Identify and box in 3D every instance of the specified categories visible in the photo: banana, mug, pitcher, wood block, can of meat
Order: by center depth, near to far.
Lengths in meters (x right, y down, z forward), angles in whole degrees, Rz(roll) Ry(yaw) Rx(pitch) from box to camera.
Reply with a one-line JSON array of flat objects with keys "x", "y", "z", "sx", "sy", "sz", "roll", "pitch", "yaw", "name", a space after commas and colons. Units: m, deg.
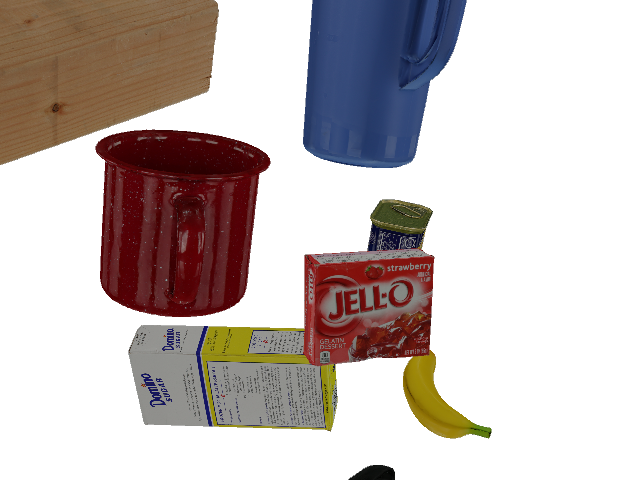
[{"x": -0.074, "y": -0.006, "z": 0.572, "sx": 0.093, "sy": 0.081, "sz": 0.117, "roll": 2, "pitch": 20, "yaw": -16, "name": "mug"}, {"x": -0.191, "y": -0.147, "z": 0.853, "sx": 0.205, "sy": 0.091, "sz": 0.090, "roll": -27, "pitch": 54, "yaw": -37, "name": "wood block"}, {"x": 0.057, "y": -0.191, "z": 0.974, "sx": 0.145, "sy": 0.243, "sz": 0.149, "roll": 8, "pitch": 14, "yaw": 5, "name": "pitcher"}, {"x": 0.077, "y": 0.011, "z": 1.104, "sx": 0.057, "sy": 0.084, "sz": 0.102, "roll": 12, "pitch": 17, "yaw": 8, "name": "can of meat"}, {"x": 0.133, "y": 0.184, "z": 1.266, "sx": 0.069, "sy": 0.037, "sz": 0.198, "roll": 9, "pitch": 21, "yaw": -19, "name": "banana"}]

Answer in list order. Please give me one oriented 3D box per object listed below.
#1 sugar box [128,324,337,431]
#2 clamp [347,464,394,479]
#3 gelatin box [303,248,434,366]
[{"x": -0.075, "y": 0.122, "z": 0.953, "sx": 0.176, "sy": 0.093, "sz": 0.048, "roll": 3, "pitch": 36, "yaw": 9, "name": "sugar box"}, {"x": -0.035, "y": 0.200, "z": 0.633, "sx": 0.210, "sy": 0.036, "sz": 0.164, "roll": -5, "pitch": 28, "yaw": 1, "name": "clamp"}, {"x": 0.033, "y": 0.046, "z": 0.742, "sx": 0.089, "sy": 0.073, "sz": 0.030, "roll": -3, "pitch": 14, "yaw": -18, "name": "gelatin box"}]
